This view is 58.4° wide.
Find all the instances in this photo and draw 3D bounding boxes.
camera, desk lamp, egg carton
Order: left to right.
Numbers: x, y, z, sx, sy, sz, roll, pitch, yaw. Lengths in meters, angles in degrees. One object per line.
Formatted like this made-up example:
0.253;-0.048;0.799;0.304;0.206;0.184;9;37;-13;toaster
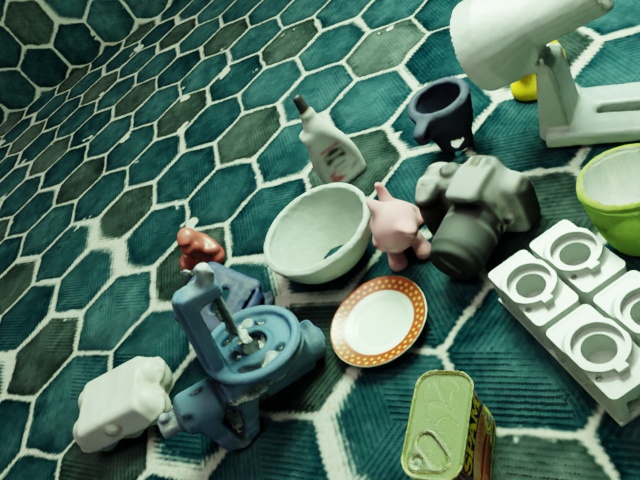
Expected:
-0.276;0.233;0.805;0.150;0.070;0.107;-29;39;11;egg carton
0.171;-0.030;0.696;0.142;0.101;0.137;11;59;44;camera
0.289;-0.226;0.709;0.202;0.214;0.118;2;53;39;desk lamp

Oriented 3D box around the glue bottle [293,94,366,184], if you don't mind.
0.004;-0.157;0.893;0.078;0.174;0.037;-39;39;-1;glue bottle

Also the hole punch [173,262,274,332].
-0.136;0.093;0.819;0.100;0.091;0.109;4;55;40;hole punch

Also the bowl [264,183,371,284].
0.007;0.003;0.811;0.167;0.075;0.167;-21;42;20;bowl

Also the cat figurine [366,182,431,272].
0.094;-0.024;0.736;0.067;0.118;0.127;-26;40;15;cat figurine

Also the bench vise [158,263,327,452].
-0.109;0.138;0.649;0.121;0.220;0.208;14;61;45;bench vise

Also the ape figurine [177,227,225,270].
-0.203;0.016;0.946;0.077;0.092;0.076;-13;45;28;ape figurine

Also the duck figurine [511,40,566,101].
0.311;-0.268;0.837;0.077;0.086;0.105;21;66;47;duck figurine

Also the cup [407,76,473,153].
0.179;-0.163;0.827;0.091;0.095;0.118;9;58;42;cup
